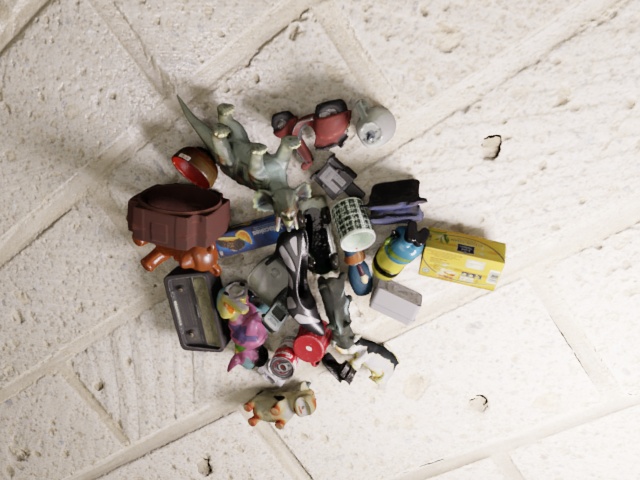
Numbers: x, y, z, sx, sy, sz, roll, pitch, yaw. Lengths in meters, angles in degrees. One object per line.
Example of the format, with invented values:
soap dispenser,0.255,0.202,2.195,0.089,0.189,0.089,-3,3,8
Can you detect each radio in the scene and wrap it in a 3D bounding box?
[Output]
radio,-0.317,0.176,1.400,0.131,0.073,0.229,-3,109,15

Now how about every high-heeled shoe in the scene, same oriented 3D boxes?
high-heeled shoe,-0.025,0.094,1.225,0.145,0.086,0.248,-36,93,31

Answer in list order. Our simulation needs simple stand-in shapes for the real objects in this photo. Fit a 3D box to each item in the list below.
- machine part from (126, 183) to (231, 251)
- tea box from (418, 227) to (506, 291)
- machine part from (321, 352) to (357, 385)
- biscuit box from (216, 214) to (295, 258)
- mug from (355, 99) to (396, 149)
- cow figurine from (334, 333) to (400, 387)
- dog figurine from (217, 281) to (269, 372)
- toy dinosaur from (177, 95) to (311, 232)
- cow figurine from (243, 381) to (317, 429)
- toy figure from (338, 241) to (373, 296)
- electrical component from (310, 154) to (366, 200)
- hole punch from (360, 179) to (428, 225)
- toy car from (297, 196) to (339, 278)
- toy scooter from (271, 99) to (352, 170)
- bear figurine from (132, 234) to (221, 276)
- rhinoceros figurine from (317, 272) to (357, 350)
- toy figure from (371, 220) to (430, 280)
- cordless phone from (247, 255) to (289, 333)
machine part,-0.322,-0.061,1.239,0.201,0.201,0.087,12,113,10
tea box,0.308,0.042,1.173,0.170,0.068,0.098,14,137,9
machine part,0.046,0.323,1.343,0.039,0.139,0.084,-34,97,-20
biscuit box,-0.156,-0.014,1.292,0.203,0.059,0.062,-15,106,19
mug,0.108,-0.240,1.111,0.081,0.107,0.109,-23,106,20
cow figurine,0.114,0.277,1.325,0.167,0.068,0.098,40,79,-4
dog figurine,-0.203,0.234,1.377,0.192,0.108,0.219,29,117,2
toy dinosaur,-0.164,-0.173,1.196,0.405,0.131,0.192,36,139,26
cow figurine,-0.093,0.437,1.429,0.195,0.127,0.085,-10,108,33
toy figure,0.084,0.056,1.257,0.064,0.058,0.154,2,116,39
electrical component,0.046,-0.127,1.204,0.075,0.048,0.119,-41,95,25
hole punch,0.166,-0.066,1.163,0.142,0.116,0.092,-2,118,16
toy car,-0.003,-0.004,1.260,0.074,0.056,0.201,-8,110,11
toy scooter,-0.011,-0.224,1.167,0.184,0.075,0.135,-8,108,21
bear figurine,-0.340,0.033,1.298,0.196,0.132,0.120,29,138,34
rhinoceros figurine,0.044,0.166,1.253,0.073,0.112,0.190,-12,115,4
toy figure,0.169,0.025,1.176,0.082,0.089,0.180,49,152,6
cordless phone,-0.120,0.133,1.272,0.089,0.184,0.146,-39,97,29
